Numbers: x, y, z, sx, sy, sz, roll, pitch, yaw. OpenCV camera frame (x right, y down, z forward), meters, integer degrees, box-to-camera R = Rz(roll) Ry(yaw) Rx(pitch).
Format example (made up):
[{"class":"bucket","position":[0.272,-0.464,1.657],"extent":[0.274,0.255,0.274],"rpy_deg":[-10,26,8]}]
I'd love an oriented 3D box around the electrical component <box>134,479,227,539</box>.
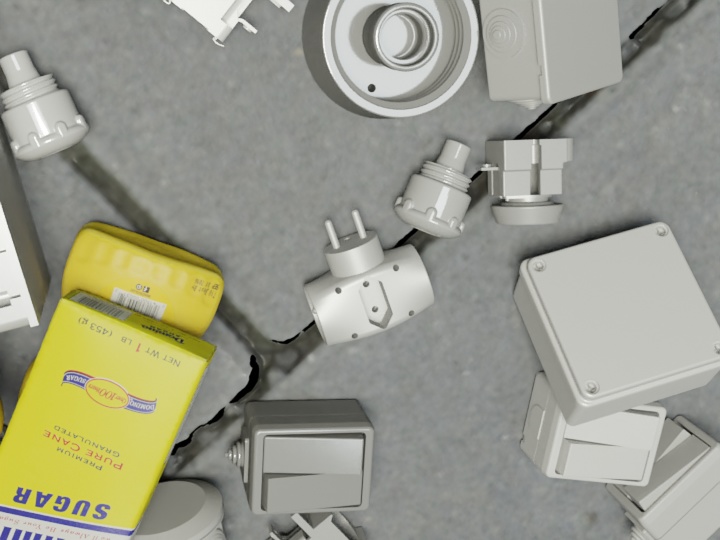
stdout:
[{"class":"electrical component","position":[-0.126,0.177,0.706],"extent":[0.080,0.080,0.051],"rpy_deg":[-13,111,-9]}]

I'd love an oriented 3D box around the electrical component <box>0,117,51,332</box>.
[{"class":"electrical component","position":[-0.235,-0.061,0.609],"extent":[0.060,0.105,0.186],"rpy_deg":[-15,106,-8]}]

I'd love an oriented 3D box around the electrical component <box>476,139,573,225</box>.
[{"class":"electrical component","position":[0.111,-0.059,0.718],"extent":[0.066,0.048,0.055],"rpy_deg":[-3,97,-12]}]

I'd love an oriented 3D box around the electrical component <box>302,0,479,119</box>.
[{"class":"electrical component","position":[0.022,-0.145,0.669],"extent":[0.108,0.060,0.108],"rpy_deg":[-3,104,-12]}]

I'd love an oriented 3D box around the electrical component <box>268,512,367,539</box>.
[{"class":"electrical component","position":[-0.033,0.195,0.750],"extent":[0.064,0.042,0.081],"rpy_deg":[-40,108,3]}]

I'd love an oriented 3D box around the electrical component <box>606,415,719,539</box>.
[{"class":"electrical component","position":[0.228,0.162,0.789],"extent":[0.096,0.061,0.061],"rpy_deg":[-44,108,1]}]

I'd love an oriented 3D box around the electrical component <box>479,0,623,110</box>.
[{"class":"electrical component","position":[0.119,-0.154,0.676],"extent":[0.100,0.048,0.099],"rpy_deg":[-23,111,-43]}]

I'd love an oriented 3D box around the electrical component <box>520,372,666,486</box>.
[{"class":"electrical component","position":[0.173,0.115,0.765],"extent":[0.096,0.061,0.061],"rpy_deg":[8,102,-14]}]

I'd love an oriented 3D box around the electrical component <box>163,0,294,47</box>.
[{"class":"electrical component","position":[-0.083,-0.174,0.649],"extent":[0.081,0.042,0.063],"rpy_deg":[38,95,-17]}]

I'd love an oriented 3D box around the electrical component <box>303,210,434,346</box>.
[{"class":"electrical component","position":[0.000,0.000,0.709],"extent":[0.077,0.043,0.079],"rpy_deg":[-21,107,-7]}]

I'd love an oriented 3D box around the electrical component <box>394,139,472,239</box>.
[{"class":"electrical component","position":[0.053,-0.054,0.708],"extent":[0.048,0.048,0.062],"rpy_deg":[22,91,-17]}]

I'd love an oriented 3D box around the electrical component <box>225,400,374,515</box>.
[{"class":"electrical component","position":[-0.042,0.126,0.721],"extent":[0.096,0.061,0.061],"rpy_deg":[0,103,-13]}]

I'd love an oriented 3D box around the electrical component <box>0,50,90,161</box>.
[{"class":"electrical component","position":[-0.194,-0.099,0.642],"extent":[0.048,0.048,0.062],"rpy_deg":[-24,101,-6]}]

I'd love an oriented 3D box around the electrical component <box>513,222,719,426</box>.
[{"class":"electrical component","position":[0.173,0.035,0.722],"extent":[0.109,0.056,0.108],"rpy_deg":[-16,66,-9]}]
